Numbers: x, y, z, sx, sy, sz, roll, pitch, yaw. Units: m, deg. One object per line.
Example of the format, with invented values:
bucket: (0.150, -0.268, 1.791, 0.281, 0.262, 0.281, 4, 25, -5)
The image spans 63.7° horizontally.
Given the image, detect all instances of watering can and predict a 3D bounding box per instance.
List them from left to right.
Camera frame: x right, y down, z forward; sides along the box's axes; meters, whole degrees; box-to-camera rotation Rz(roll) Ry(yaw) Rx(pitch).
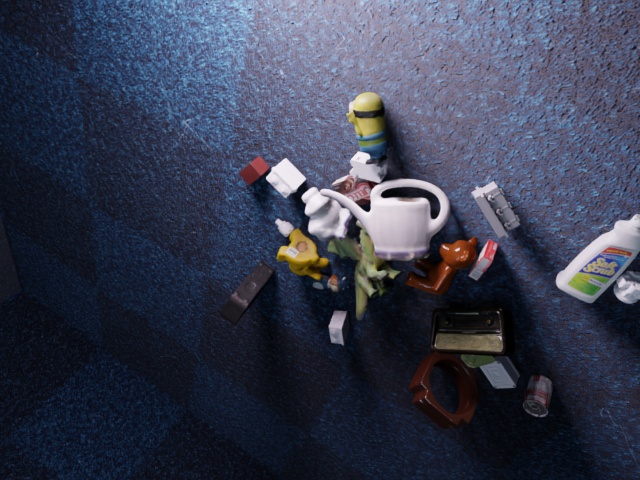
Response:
watering can: (0.175, -0.051, 1.391, 0.347, 0.105, 0.222, -1, 100, 15)

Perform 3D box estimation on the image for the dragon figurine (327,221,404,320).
dragon figurine: (0.118, 0.076, 1.612, 0.245, 0.124, 0.401, 48, 138, 18)

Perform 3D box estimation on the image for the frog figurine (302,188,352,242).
frog figurine: (0.005, -0.076, 1.508, 0.158, 0.138, 0.122, 30, 169, -17)
